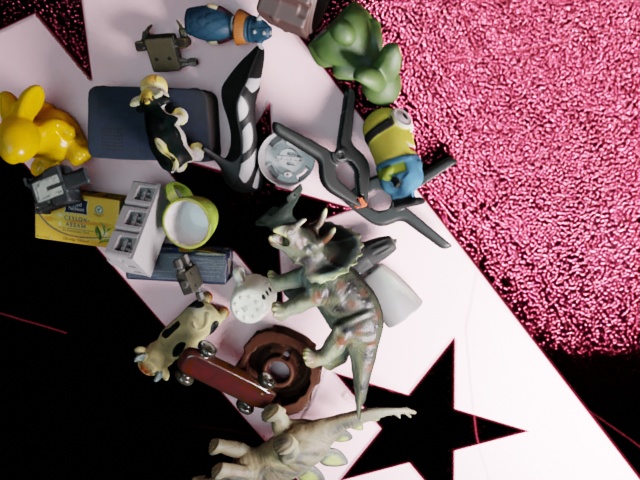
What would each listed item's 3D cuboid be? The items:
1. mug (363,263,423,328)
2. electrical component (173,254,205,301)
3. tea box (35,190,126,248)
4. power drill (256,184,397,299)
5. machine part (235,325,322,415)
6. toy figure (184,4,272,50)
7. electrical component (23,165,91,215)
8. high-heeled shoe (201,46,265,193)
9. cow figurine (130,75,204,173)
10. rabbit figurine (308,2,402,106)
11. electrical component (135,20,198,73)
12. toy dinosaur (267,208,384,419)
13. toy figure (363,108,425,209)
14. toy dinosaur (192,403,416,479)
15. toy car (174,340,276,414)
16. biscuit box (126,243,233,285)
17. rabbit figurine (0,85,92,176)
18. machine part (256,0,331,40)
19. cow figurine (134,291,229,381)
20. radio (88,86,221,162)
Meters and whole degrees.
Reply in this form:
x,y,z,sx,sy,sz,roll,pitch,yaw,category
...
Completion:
x,y,z,sx,sy,sz,roll,pitch,yaw,category
0.120,0.104,1.011,0.109,0.081,0.107,-36,89,25,mug
-0.239,0.073,0.982,0.021,0.063,0.094,-17,102,10,electrical component
-0.454,-0.045,1.038,0.170,0.068,0.098,6,103,6,tea box
-0.002,-0.003,1.000,0.232,0.086,0.207,-36,105,15,power drill
-0.081,0.257,1.074,0.179,0.056,0.179,1,102,6,machine part
-0.157,-0.373,0.935,0.155,0.064,0.058,8,60,3,toy figure
-0.466,-0.098,0.973,0.119,0.048,0.074,-23,90,5,electrical component
-0.118,-0.211,0.975,0.145,0.086,0.248,30,84,-39,high-heeled shoe
-0.265,-0.194,0.896,0.068,0.098,0.167,-22,100,15,cow figurine
0.083,-0.299,0.894,0.121,0.159,0.170,-44,110,4,rabbit figurine
-0.276,-0.346,0.965,0.102,0.045,0.078,-7,130,10,electrical component
0.037,0.120,0.938,0.192,0.131,0.404,-30,108,15,toy dinosaur
0.128,-0.142,0.928,0.089,0.082,0.180,-10,85,2,toy figure
-0.047,0.403,1.050,0.472,0.105,0.198,-27,133,16,toy dinosaur
-0.176,0.259,1.017,0.202,0.053,0.089,32,102,-22,toy car
-0.273,0.044,1.043,0.203,0.059,0.062,3,104,5,biscuit box
-0.505,-0.190,0.958,0.122,0.173,0.162,-5,107,11,rabbit figurine
-0.018,-0.426,0.836,0.087,0.201,0.201,24,104,-2,machine part
-0.276,0.195,1.044,0.195,0.127,0.085,-41,93,11,cow figurine
-0.302,-0.211,0.983,0.230,0.073,0.131,2,102,4,radio
